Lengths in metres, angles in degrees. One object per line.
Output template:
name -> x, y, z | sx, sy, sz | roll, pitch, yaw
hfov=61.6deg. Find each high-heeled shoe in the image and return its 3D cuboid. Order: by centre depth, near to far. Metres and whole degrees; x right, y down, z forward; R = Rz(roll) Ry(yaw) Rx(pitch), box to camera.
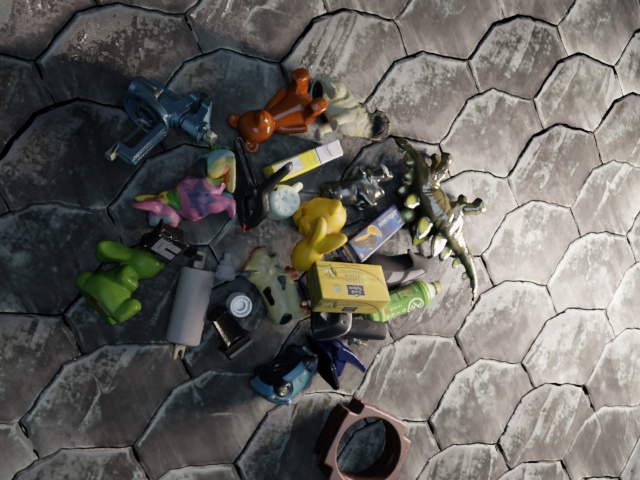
high-heeled shoe -> 0.157, 0.093, 1.365 | 0.249, 0.145, 0.086 | -25, 56, 7

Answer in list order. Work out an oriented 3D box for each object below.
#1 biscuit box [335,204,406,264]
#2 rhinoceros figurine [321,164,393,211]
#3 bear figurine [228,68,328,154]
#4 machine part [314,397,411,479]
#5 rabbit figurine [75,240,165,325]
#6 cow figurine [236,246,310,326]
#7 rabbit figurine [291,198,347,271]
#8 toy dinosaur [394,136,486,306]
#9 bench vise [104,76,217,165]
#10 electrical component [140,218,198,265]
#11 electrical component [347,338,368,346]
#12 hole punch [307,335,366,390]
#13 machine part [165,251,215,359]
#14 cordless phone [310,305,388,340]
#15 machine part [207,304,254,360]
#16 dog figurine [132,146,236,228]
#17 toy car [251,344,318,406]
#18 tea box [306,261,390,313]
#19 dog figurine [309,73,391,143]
biscuit box -> 0.125, -0.012, 1.300 | 0.203, 0.059, 0.062 | -38, 96, -40
rhinoceros figurine -> 0.093, -0.127, 1.326 | 0.190, 0.073, 0.112 | -19, 86, -16
bear figurine -> -0.102, -0.289, 1.228 | 0.196, 0.132, 0.120 | -25, 82, -22
machine part -> 0.104, 0.506, 1.323 | 0.201, 0.087, 0.201 | 30, 80, -17
rabbit figurine -> -0.419, 0.074, 1.145 | 0.159, 0.121, 0.170 | 48, 58, -6
cow figurine -> -0.113, 0.106, 1.249 | 0.127, 0.085, 0.194 | -22, 100, -21
rabbit figurine -> -0.003, -0.004, 1.235 | 0.122, 0.162, 0.173 | 38, 68, -20
toy dinosaur -> 0.314, -0.059, 1.385 | 0.198, 0.105, 0.471 | -34, 92, -9
bench vise -> -0.345, -0.235, 1.136 | 0.223, 0.129, 0.240 | 41, 61, -7
electrical component -> -0.318, 0.014, 1.156 | 0.075, 0.048, 0.119 | -37, 129, 17
electrical component -> 0.079, 0.229, 1.310 | 0.078, 0.102, 0.045 | 3, 90, 8
hole punch -> 0.038, 0.275, 1.278 | 0.092, 0.142, 0.115 | -25, 112, -15
machine part -> -0.287, 0.144, 1.191 | 0.079, 0.079, 0.243 | 13, 85, -19
cordless phone -> 0.071, 0.168, 1.268 | 0.184, 0.088, 0.147 | 9, 45, -10
machine part -> -0.207, 0.210, 1.225 | 0.084, 0.039, 0.138 | -29, 121, -12
dog figurine -> -0.293, -0.107, 1.166 | 0.219, 0.109, 0.191 | -3, 110, -15
toy car -> -0.074, 0.327, 1.261 | 0.162, 0.109, 0.102 | -35, 124, -27
tea box -> 0.062, 0.108, 1.210 | 0.169, 0.068, 0.098 | 5, 53, -25
dog figurine -> 0.079, -0.322, 1.312 | 0.190, 0.121, 0.172 | -10, 97, -33
